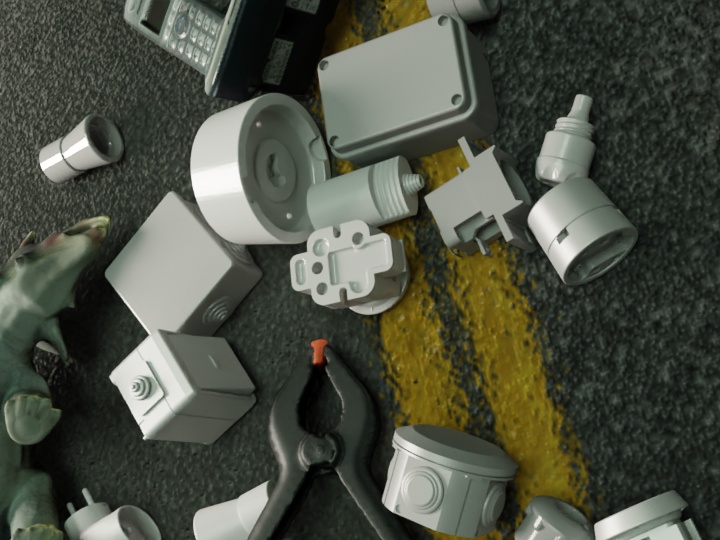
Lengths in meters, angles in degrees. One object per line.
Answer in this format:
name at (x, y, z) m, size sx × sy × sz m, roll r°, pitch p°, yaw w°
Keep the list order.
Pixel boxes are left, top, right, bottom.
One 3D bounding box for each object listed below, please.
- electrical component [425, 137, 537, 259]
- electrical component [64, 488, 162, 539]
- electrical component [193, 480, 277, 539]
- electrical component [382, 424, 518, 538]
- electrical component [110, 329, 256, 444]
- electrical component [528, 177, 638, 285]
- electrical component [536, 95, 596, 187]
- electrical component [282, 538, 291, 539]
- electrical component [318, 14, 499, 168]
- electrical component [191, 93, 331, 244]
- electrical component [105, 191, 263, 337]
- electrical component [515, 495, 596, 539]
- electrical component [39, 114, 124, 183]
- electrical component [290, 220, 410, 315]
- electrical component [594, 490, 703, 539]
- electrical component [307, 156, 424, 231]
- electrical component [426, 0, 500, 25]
electrical component at (0.082, -0.044, 0.723) m, size 0.064 × 0.042 × 0.081 m, roll -32°, pitch 66°, yaw 22°
electrical component at (-0.202, 0.206, 0.826) m, size 0.077 × 0.043 × 0.079 m, roll -43°, pitch 63°, yaw 15°
electrical component at (-0.080, 0.178, 0.767) m, size 0.065 × 0.044 × 0.044 m, roll -30°, pitch 67°, yaw 15°
electrical component at (0.056, 0.132, 0.681) m, size 0.080 × 0.080 × 0.051 m, roll 17°, pitch 94°, yaw 30°
electrical component at (-0.129, 0.083, 0.780) m, size 0.061 × 0.096 × 0.061 m, roll -43°, pitch 63°, yaw 14°
electrical component at (0.140, -0.026, 0.682) m, size 0.055 × 0.055 × 0.047 m, roll -40°, pitch 61°, yaw 16°
electrical component at (0.139, -0.084, 0.705) m, size 0.035 × 0.035 × 0.061 m, roll 16°, pitch 86°, yaw 30°
electrical component at (-0.056, 0.220, 0.742) m, size 0.045 × 0.045 × 0.055 m, roll -34°, pitch 65°, yaw 19°
electrical component at (0.032, -0.123, 0.758) m, size 0.113 × 0.057 × 0.078 m, roll -15°, pitch 73°, yaw 25°
electrical component at (-0.076, -0.069, 0.780) m, size 0.060 × 0.108 × 0.108 m, roll -7°, pitch 76°, yaw 33°
electrical component at (-0.134, 0.003, 0.827) m, size 0.099 × 0.048 × 0.099 m, roll -49°, pitch 62°, yaw 11°
electrical component at (0.114, 0.174, 0.661) m, size 0.048 × 0.048 × 0.062 m, roll 37°, pitch 105°, yaw 29°
electrical component at (-0.239, -0.100, 0.911) m, size 0.065 × 0.044 × 0.044 m, roll -22°, pitch 70°, yaw 28°
electrical component at (0.000, 0.000, 0.750) m, size 0.078 × 0.057 × 0.058 m, roll -13°, pitch 74°, yaw 26°
electrical component at (0.172, 0.164, 0.623) m, size 0.078 × 0.058 × 0.057 m, roll -30°, pitch 70°, yaw 21°
electrical component at (0.008, -0.052, 0.764) m, size 0.081 × 0.043 × 0.043 m, roll -17°, pitch 72°, yaw 25°
electrical component at (0.056, -0.239, 0.771) m, size 0.074 × 0.052 × 0.138 m, roll -7°, pitch 76°, yaw 27°
